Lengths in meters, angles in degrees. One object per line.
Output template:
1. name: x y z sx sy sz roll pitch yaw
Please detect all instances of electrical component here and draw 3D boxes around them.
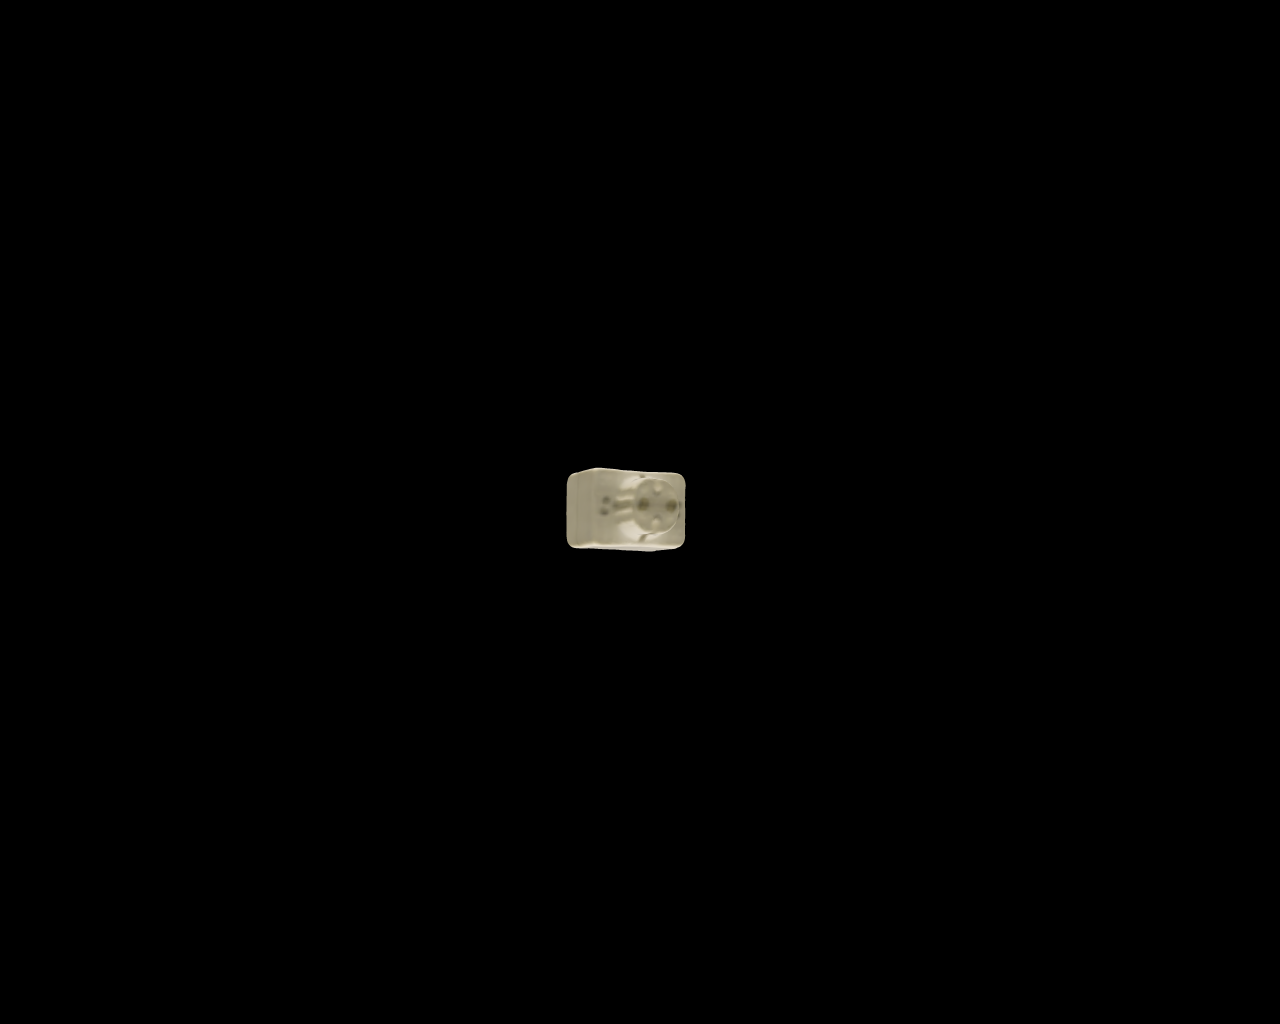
1. electrical component: 0.001 -0.003 0.650 0.066 0.047 0.076 4 -7 -29
